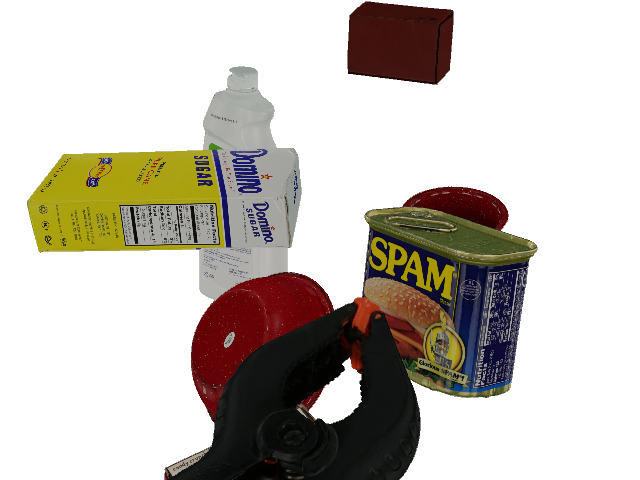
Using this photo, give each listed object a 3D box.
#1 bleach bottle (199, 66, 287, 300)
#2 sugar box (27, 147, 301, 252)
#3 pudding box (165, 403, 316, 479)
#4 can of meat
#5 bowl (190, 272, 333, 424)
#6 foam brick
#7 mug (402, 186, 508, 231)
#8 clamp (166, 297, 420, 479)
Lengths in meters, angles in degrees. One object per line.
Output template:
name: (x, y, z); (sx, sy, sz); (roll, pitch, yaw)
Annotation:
bleach bottle: (-0.077, -0.055, 1.120); (0.103, 0.251, 0.068); (15, 26, 25)
sugar box: (-0.104, -0.030, 0.747); (0.176, 0.048, 0.093); (-4, 26, 5)
pudding box: (-0.052, 0.172, 0.736); (0.113, 0.090, 0.039); (-23, 51, -29)
can of meat: (0.067, 0.033, 0.604); (0.057, 0.084, 0.102); (-7, 19, -38)
bowl: (-0.064, 0.095, 0.950); (0.162, 0.162, 0.055); (0, -22, 42)
foam brick: (0.066, -0.163, 0.880); (0.078, 0.051, 0.053); (10, 27, 17)
mug: (0.124, 0.015, 0.934); (0.093, 0.081, 0.117); (-23, 37, -28)
clamp: (-0.003, 0.090, 0.391); (0.120, 0.039, 0.171); (26, 50, 18)
